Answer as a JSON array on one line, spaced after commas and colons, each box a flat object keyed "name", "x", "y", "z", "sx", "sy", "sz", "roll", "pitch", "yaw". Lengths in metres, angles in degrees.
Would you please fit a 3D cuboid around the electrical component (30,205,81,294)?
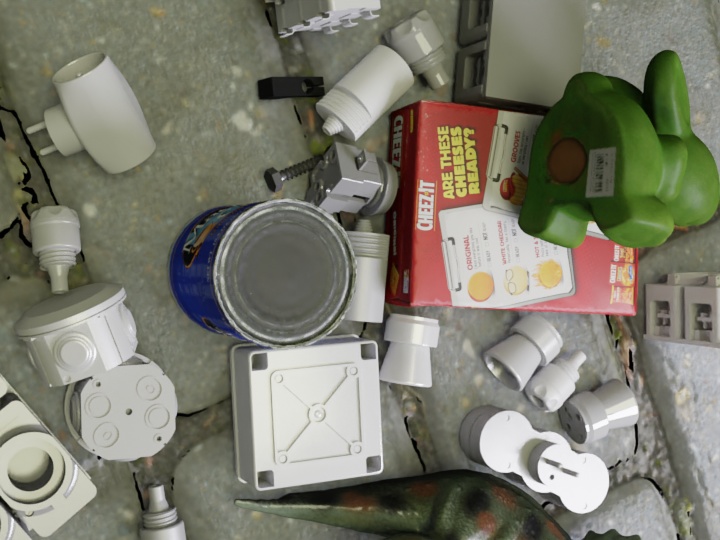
[{"name": "electrical component", "x": -0.218, "y": -0.014, "z": 0.774, "sx": 0.035, "sy": 0.035, "sz": 0.061, "roll": -3, "pitch": 76, "yaw": -22}]

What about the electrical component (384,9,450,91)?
[{"name": "electrical component", "x": 0.051, "y": -0.178, "z": 0.883, "sx": 0.043, "sy": 0.043, "sz": 0.062, "roll": -36, "pitch": 105, "yaw": -18}]

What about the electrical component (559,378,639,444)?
[{"name": "electrical component", "x": 0.211, "y": 0.126, "z": 0.953, "sx": 0.055, "sy": 0.045, "sz": 0.045, "roll": -18, "pitch": 98, "yaw": -21}]

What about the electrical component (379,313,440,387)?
[{"name": "electrical component", "x": 0.040, "y": 0.066, "z": 0.882, "sx": 0.045, "sy": 0.045, "sz": 0.055, "roll": 10, "pitch": 87, "yaw": -22}]

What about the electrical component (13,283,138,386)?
[{"name": "electrical component", "x": -0.200, "y": 0.044, "z": 0.765, "sx": 0.080, "sy": 0.080, "sz": 0.051, "roll": -24, "pitch": 105, "yaw": -20}]

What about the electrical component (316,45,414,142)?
[{"name": "electrical component", "x": 0.001, "y": -0.138, "z": 0.863, "sx": 0.081, "sy": 0.043, "sz": 0.043, "roll": -46, "pitch": 107, "yaw": -15}]

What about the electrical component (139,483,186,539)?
[{"name": "electrical component", "x": -0.150, "y": 0.193, "z": 0.812, "sx": 0.035, "sy": 0.035, "sz": 0.061, "roll": -9, "pitch": 92, "yaw": -22}]

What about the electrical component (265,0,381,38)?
[{"name": "electrical component", "x": -0.028, "y": -0.214, "z": 0.807, "sx": 0.079, "sy": 0.121, "sz": 0.063, "roll": -9, "pitch": 97, "yaw": -22}]

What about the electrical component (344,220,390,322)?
[{"name": "electrical component", "x": 0.000, "y": 0.000, "z": 0.865, "sx": 0.043, "sy": 0.043, "sz": 0.081, "roll": 6, "pitch": 89, "yaw": -22}]

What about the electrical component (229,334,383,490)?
[{"name": "electrical component", "x": -0.042, "y": 0.109, "z": 0.843, "sx": 0.109, "sy": 0.056, "sz": 0.108, "roll": -4, "pitch": 92, "yaw": -22}]

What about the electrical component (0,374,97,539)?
[{"name": "electrical component", "x": -0.283, "y": 0.116, "z": 0.742, "sx": 0.105, "sy": 0.060, "sz": 0.186, "roll": -41, "pitch": 105, "yaw": -17}]

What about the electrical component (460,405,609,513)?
[{"name": "electrical component", "x": 0.158, "y": 0.164, "z": 0.916, "sx": 0.138, "sy": 0.074, "sz": 0.052, "roll": 30, "pitch": 80, "yaw": -20}]

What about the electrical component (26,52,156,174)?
[{"name": "electrical component", "x": -0.201, "y": -0.106, "z": 0.777, "sx": 0.079, "sy": 0.043, "sz": 0.077, "roll": -21, "pitch": 122, "yaw": 6}]

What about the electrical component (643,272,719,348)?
[{"name": "electrical component", "x": 0.368, "y": 0.032, "z": 0.984, "sx": 0.186, "sy": 0.105, "sz": 0.060, "roll": -2, "pitch": 92, "yaw": -22}]

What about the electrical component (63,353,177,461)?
[{"name": "electrical component", "x": -0.175, "y": 0.101, "z": 0.791, "sx": 0.080, "sy": 0.051, "sz": 0.080, "roll": 0, "pitch": 91, "yaw": -22}]

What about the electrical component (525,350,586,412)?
[{"name": "electrical component", "x": 0.175, "y": 0.094, "z": 0.944, "sx": 0.061, "sy": 0.035, "sz": 0.035, "roll": -43, "pitch": 106, "yaw": -19}]

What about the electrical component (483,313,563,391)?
[{"name": "electrical component", "x": 0.140, "y": 0.070, "z": 0.923, "sx": 0.055, "sy": 0.045, "sz": 0.045, "roll": -42, "pitch": 105, "yaw": -17}]

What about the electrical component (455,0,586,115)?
[{"name": "electrical component", "x": 0.135, "y": -0.210, "z": 0.907, "sx": 0.089, "sy": 0.062, "sz": 0.150, "roll": 5, "pitch": 89, "yaw": -22}]

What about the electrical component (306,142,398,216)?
[{"name": "electrical component", "x": -0.004, "y": -0.069, "z": 0.857, "sx": 0.055, "sy": 0.066, "sz": 0.048, "roll": 10, "pitch": 53, "yaw": -30}]
